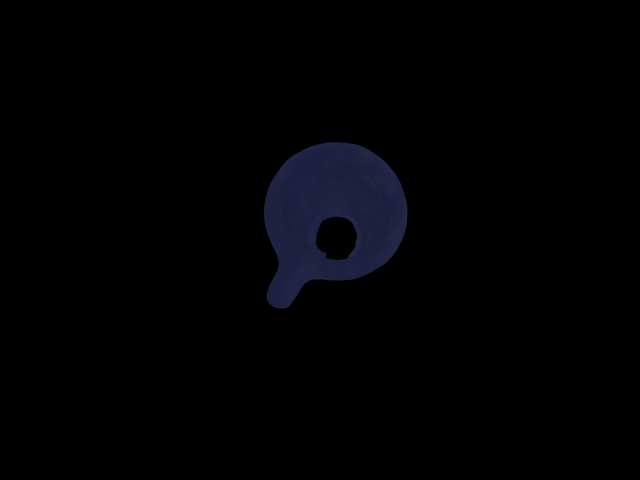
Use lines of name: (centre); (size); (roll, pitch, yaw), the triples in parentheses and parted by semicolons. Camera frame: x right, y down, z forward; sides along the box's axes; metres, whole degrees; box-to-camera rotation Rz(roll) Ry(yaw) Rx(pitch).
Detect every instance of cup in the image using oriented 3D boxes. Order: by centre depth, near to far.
cup: (0.004, 0.001, 0.400); (0.091, 0.095, 0.118); (31, 79, 7)
